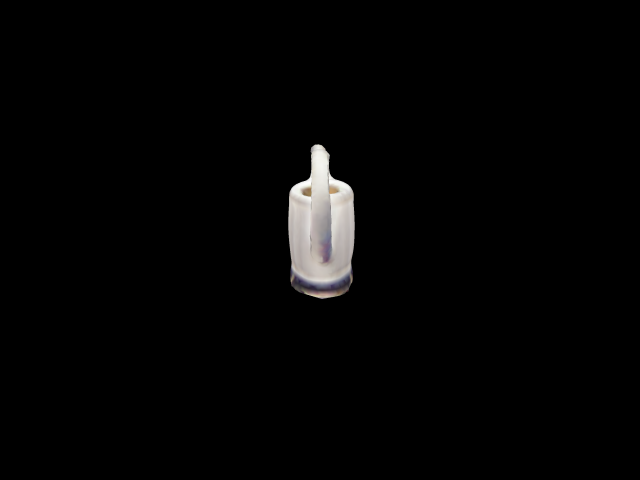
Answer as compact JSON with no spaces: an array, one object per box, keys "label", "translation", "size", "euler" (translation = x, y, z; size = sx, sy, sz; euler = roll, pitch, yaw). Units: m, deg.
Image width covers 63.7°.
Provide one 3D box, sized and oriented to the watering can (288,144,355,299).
[{"label":"watering can","translation":[0.003,-0.043,0.850],"size":[0.104,0.221,0.352],"euler":[0,17,0]}]
